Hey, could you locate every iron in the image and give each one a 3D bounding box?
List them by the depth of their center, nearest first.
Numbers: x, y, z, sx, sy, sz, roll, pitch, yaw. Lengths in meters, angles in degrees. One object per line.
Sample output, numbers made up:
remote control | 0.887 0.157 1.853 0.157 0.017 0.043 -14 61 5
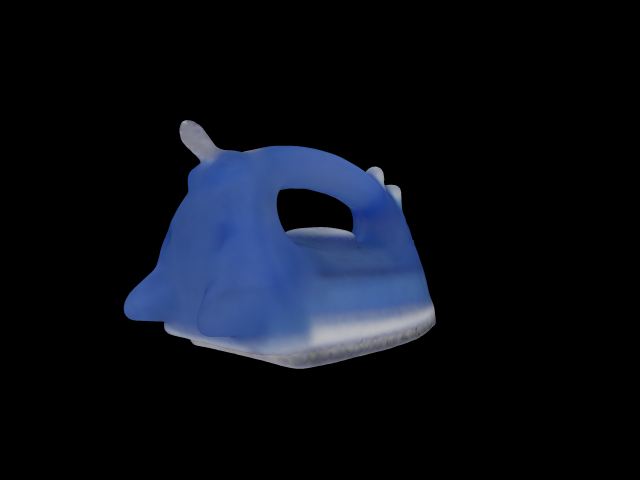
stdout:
iron | 0.004 0.001 0.400 0.118 0.141 0.259 2 3 43
